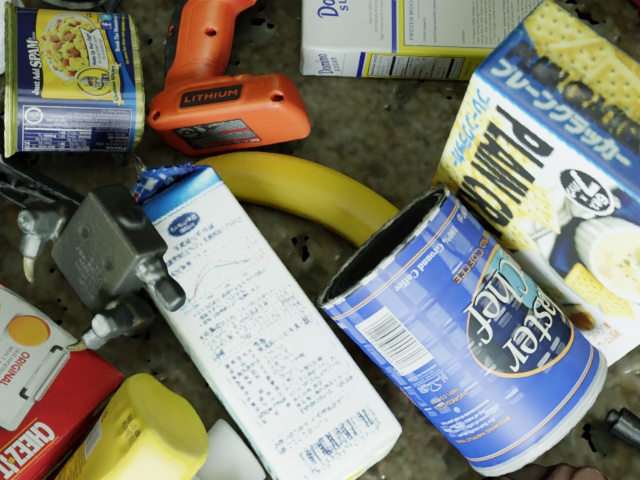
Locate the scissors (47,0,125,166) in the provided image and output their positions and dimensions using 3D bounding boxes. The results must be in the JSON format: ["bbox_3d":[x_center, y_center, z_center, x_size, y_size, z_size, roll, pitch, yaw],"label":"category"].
[{"bbox_3d":[-0.173,-0.147,0.749,0.096,0.016,0.201,4,69,-1],"label":"scissors"}]

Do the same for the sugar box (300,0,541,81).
[{"bbox_3d":[0.075,-0.162,0.756,0.176,0.048,0.093,2,70,1],"label":"sugar box"}]

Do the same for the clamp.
[{"bbox_3d":[-0.208,-0.043,0.684,0.120,0.039,0.171,-1,46,-47],"label":"clamp"}]

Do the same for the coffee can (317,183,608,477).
[{"bbox_3d":[0.082,0.052,0.624,0.140,0.103,0.102,46,72,-6],"label":"coffee can"}]

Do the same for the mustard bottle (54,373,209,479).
[{"bbox_3d":[-0.139,0.167,0.585,0.058,0.096,0.191,38,93,-17],"label":"mustard bottle"}]

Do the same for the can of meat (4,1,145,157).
[{"bbox_3d":[-0.159,-0.102,0.683,0.083,0.057,0.102,0,55,-16],"label":"can of meat"}]

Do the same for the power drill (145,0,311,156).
[{"bbox_3d":[-0.044,-0.156,0.712,0.185,0.057,0.187,-8,67,22],"label":"power drill"}]

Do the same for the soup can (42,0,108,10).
[{"bbox_3d":[-0.166,-0.219,0.731,0.068,0.068,0.102,9,69,0],"label":"soup can"}]

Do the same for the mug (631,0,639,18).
[{"bbox_3d":[0.257,-0.205,0.763,0.093,0.081,0.117,25,69,6],"label":"mug"}]

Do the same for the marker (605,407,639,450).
[{"bbox_3d":[0.231,0.143,0.664,0.121,0.020,0.020,34,71,9],"label":"marker"}]

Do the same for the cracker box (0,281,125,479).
[{"bbox_3d":[-0.247,0.079,0.600,0.214,0.072,0.164,35,42,9],"label":"cracker box"}]

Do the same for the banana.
[{"bbox_3d":[0.010,-0.010,0.698,0.198,0.037,0.069,38,69,10],"label":"banana"}]
